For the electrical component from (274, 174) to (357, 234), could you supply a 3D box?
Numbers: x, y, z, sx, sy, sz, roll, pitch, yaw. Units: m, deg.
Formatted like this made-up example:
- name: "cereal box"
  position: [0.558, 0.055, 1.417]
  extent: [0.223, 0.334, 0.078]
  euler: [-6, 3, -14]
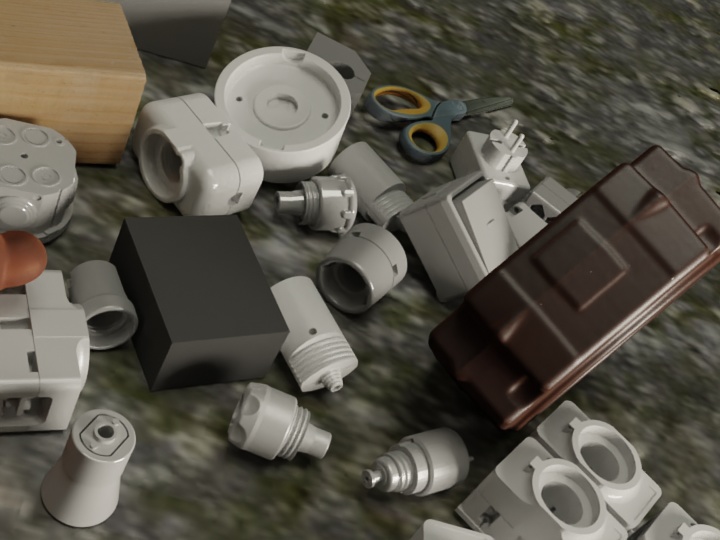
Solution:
- name: "electrical component"
  position: [-0.036, -0.052, 0.842]
  extent: [0.062, 0.048, 0.048]
  euler: [0, 49, -22]

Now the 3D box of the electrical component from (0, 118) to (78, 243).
- name: "electrical component"
  position: [-0.232, -0.059, 0.727]
  extent: [0.080, 0.051, 0.080]
  euler: [17, 43, -16]

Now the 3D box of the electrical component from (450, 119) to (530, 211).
- name: "electrical component"
  position: [0.124, -0.099, 0.956]
  extent: [0.047, 0.076, 0.065]
  euler: [7, 46, -25]

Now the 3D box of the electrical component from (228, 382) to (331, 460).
- name: "electrical component"
  position: [-0.050, 0.100, 0.682]
  extent: [0.062, 0.043, 0.043]
  euler: [24, 41, -10]

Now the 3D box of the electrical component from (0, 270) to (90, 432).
- name: "electrical component"
  position: [-0.196, 0.047, 0.642]
  extent: [0.056, 0.050, 0.089]
  euler: [2, 49, -29]

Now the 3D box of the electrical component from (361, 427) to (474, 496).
- name: "electrical component"
  position: [0.036, 0.129, 0.706]
  extent: [0.078, 0.040, 0.040]
  euler: [-8, 54, -36]

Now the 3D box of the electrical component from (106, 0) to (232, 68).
- name: "electrical component"
  position: [-0.149, -0.269, 0.881]
  extent: [0.105, 0.186, 0.060]
  euler: [13, 44, -19]

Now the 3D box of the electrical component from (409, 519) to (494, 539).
- name: "electrical component"
  position: [0.052, 0.199, 0.633]
  extent: [0.050, 0.055, 0.089]
  euler: [19, 42, -14]

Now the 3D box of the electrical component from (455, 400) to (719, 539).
- name: "electrical component"
  position: [0.170, 0.185, 0.710]
  extent: [0.186, 0.060, 0.105]
  euler: [45, 43, 14]

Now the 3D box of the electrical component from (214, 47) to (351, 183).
- name: "electrical component"
  position: [-0.064, -0.120, 0.872]
  extent: [0.108, 0.060, 0.108]
  euler: [4, 59, -7]

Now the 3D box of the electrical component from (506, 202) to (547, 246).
- name: "electrical component"
  position: [0.129, -0.025, 0.913]
  extent: [0.081, 0.042, 0.064]
  euler: [44, 41, 14]

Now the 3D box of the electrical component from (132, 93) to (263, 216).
- name: "electrical component"
  position: [-0.127, -0.084, 0.811]
  extent: [0.059, 0.053, 0.095]
  euler: [-20, 62, -42]

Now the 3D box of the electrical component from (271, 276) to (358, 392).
- name: "electrical component"
  position: [-0.034, 0.049, 0.742]
  extent: [0.043, 0.043, 0.081]
  euler: [-8, 54, -36]

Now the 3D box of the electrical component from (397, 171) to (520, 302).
- name: "electrical component"
  position: [0.086, -0.022, 0.852]
  extent: [0.062, 0.061, 0.096]
  euler: [-36, 102, -47]

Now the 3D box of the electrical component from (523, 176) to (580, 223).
- name: "electrical component"
  position: [0.183, -0.049, 0.965]
  extent: [0.066, 0.047, 0.077]
  euler: [40, 42, 10]

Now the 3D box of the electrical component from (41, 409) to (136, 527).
- name: "electrical component"
  position: [-0.149, 0.108, 0.598]
  extent: [0.044, 0.065, 0.044]
  euler: [16, 43, -16]

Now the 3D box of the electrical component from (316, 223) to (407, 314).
- name: "electrical component"
  position: [0.000, 0.000, 0.803]
  extent: [0.055, 0.055, 0.047]
  euler: [38, 45, 8]

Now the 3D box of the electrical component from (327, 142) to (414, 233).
- name: "electrical component"
  position: [0.015, -0.062, 0.881]
  extent: [0.043, 0.043, 0.081]
  euler: [-22, 63, -43]

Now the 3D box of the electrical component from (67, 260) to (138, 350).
- name: "electrical component"
  position: [-0.168, 0.022, 0.694]
  extent: [0.040, 0.040, 0.046]
  euler: [0, 44, -30]
